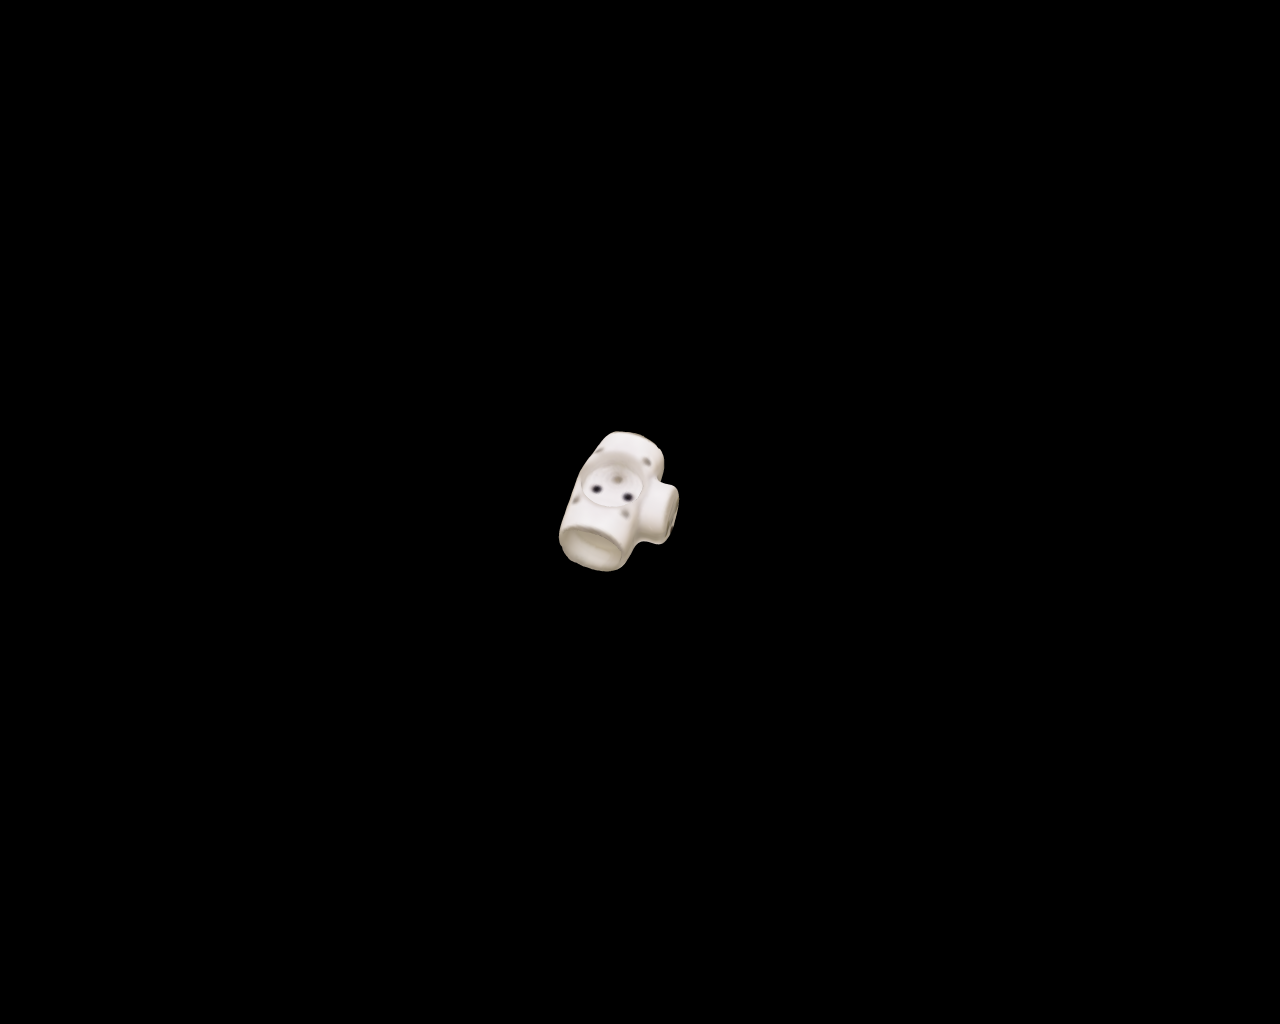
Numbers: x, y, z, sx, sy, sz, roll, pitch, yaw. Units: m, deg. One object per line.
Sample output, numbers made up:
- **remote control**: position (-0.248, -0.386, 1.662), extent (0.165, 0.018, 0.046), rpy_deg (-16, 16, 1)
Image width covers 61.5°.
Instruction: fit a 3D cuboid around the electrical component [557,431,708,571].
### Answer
- **electrical component**: position (0.001, -0.003, 0.650), extent (0.079, 0.077, 0.044), rpy_deg (15, -36, 11)
